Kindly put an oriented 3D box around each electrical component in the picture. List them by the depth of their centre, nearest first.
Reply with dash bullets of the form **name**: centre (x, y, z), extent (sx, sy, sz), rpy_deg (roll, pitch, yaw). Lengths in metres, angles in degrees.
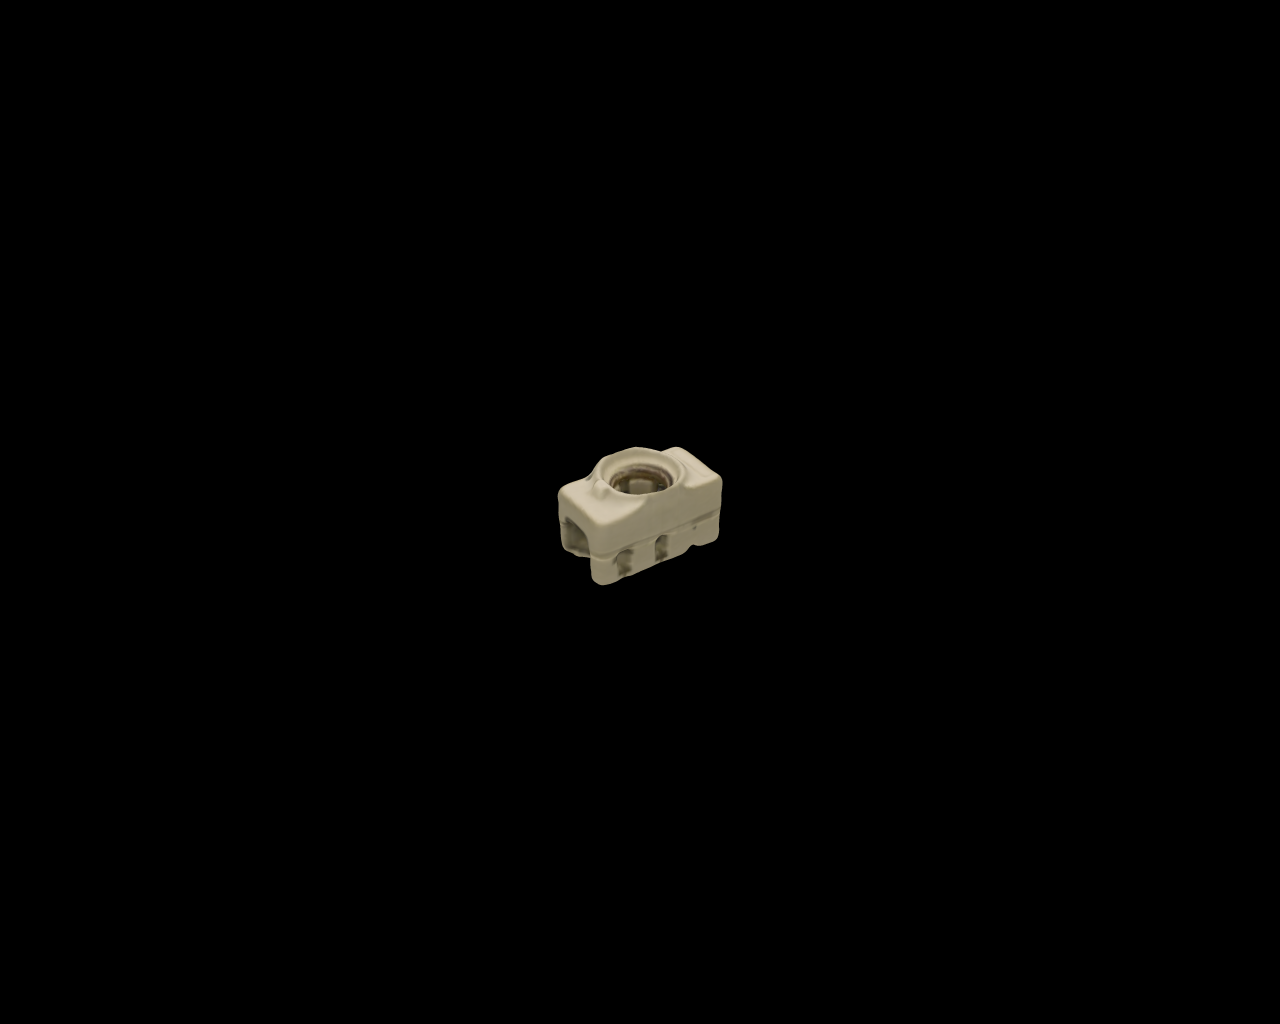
- **electrical component**: centre (0.001, -0.003, 0.650), extent (0.090, 0.055, 0.050), rpy_deg (-21, 41, -26)
